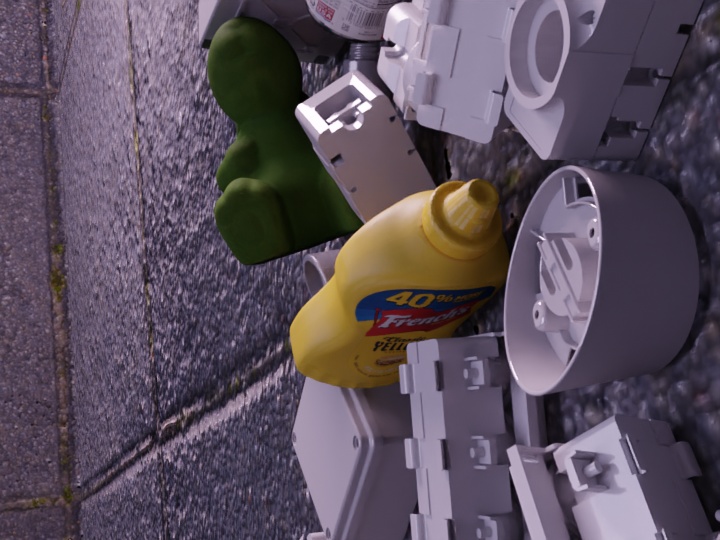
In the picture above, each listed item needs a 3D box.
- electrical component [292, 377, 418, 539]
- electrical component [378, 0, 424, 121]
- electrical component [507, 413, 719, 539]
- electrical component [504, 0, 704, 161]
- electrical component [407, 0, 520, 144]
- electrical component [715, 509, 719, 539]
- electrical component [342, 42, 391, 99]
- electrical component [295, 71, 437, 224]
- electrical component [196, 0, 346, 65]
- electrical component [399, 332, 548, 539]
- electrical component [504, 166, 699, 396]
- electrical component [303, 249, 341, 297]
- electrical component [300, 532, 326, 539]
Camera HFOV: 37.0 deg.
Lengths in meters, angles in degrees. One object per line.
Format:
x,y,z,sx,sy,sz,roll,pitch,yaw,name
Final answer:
0.001,0.115,0.739,0.108,0.056,0.108,-116,32,-47,electrical component
0.046,-0.118,0.611,0.057,0.058,0.078,-119,34,-54,electrical component
0.115,0.125,0.439,0.063,0.079,0.121,-40,51,36,electrical component
0.101,-0.097,0.473,0.050,0.056,0.089,-117,33,-47,electrical component
0.066,-0.129,0.529,0.063,0.079,0.121,-40,-35,-57,electrical component
0.151,0.108,0.377,0.079,0.044,0.077,-160,70,-68,electrical component
0.005,-0.143,0.743,0.035,0.035,0.061,-159,72,-67,electrical component
0.004,-0.073,0.675,0.089,0.050,0.055,58,178,-35,electrical component
-0.056,-0.204,0.788,0.109,0.109,0.056,137,133,-62,electrical component
0.062,0.096,0.574,0.079,0.063,0.121,160,108,-67,electrical component
0.099,0.004,0.473,0.099,0.064,0.099,179,90,-68,electrical component
0.000,0.000,0.721,0.044,0.065,0.044,53,155,38,electrical component
-0.008,0.208,0.759,0.042,0.064,0.081,118,145,-49,electrical component
